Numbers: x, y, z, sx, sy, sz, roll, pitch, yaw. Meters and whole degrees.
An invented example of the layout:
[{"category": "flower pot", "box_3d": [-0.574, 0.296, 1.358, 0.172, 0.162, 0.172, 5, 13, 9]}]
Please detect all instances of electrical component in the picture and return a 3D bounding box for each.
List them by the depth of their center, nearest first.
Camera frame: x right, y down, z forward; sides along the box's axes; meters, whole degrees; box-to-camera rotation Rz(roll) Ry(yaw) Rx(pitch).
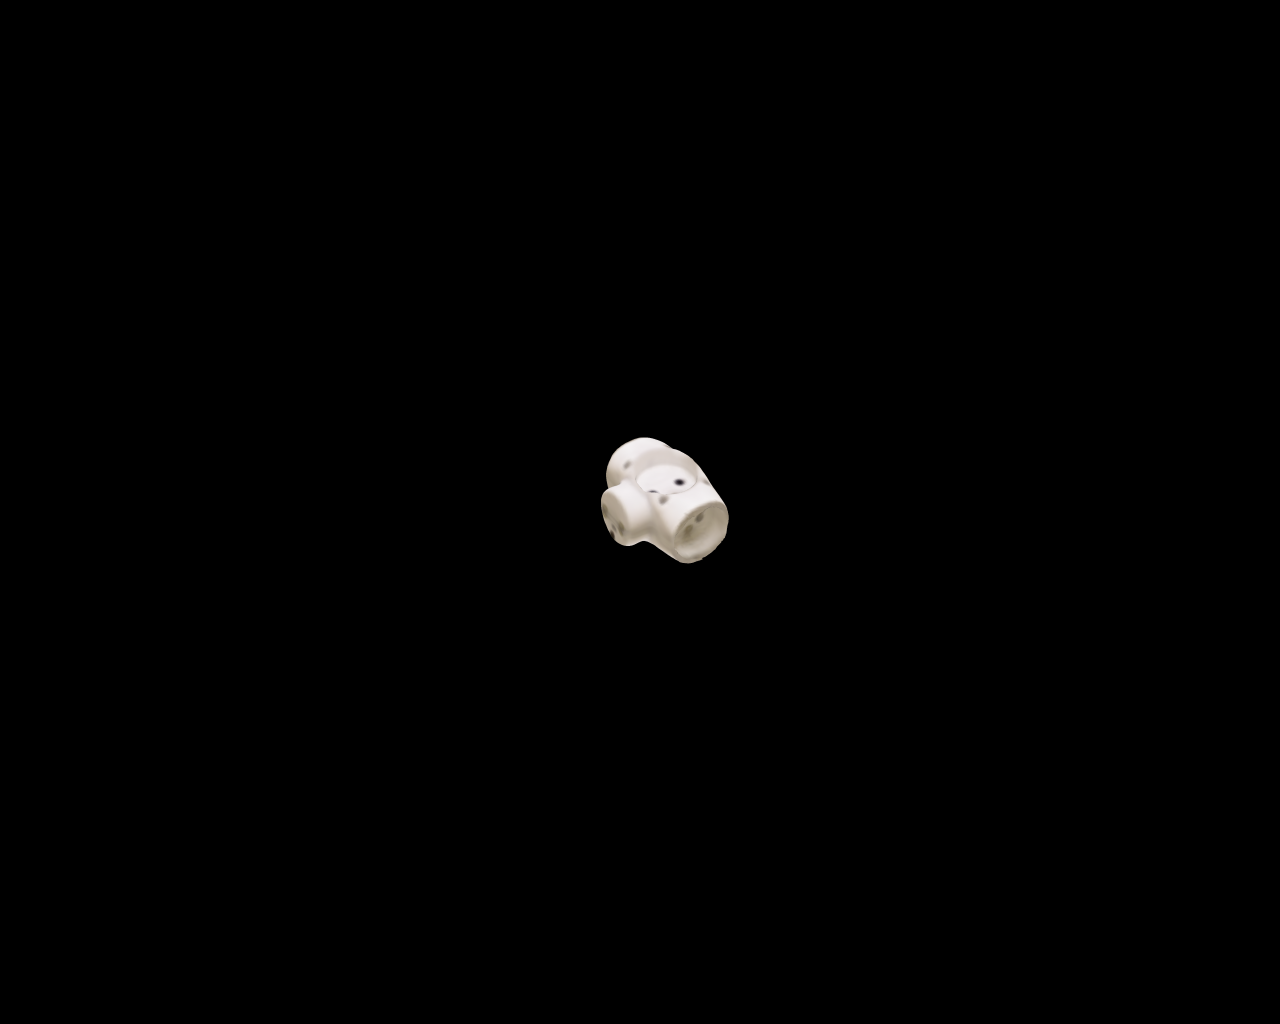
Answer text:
[{"category": "electrical component", "box_3d": [0.001, -0.003, 0.650, 0.079, 0.044, 0.077, -22, 45, -23]}]
